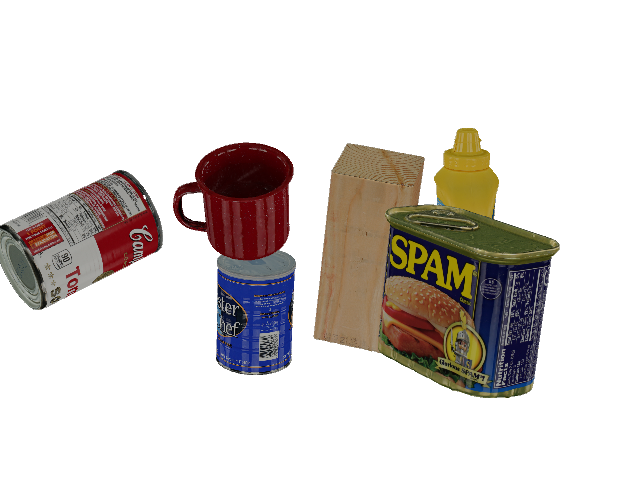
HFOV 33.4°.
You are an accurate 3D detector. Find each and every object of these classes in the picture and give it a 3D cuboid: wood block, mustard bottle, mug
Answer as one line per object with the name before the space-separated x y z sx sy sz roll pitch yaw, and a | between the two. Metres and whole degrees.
wood block | 0.053 0.009 1.186 0.090 0.206 0.090 11 27 10
mustard bottle | 0.131 -0.007 0.970 0.058 0.192 0.096 -1 18 2
mug | -0.083 -0.034 1.029 0.117 0.081 0.093 -6 41 -6

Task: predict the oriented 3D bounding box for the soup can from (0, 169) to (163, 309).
soup can | -0.175 -0.001 0.775 0.102 0.068 0.069 -29 16 -31

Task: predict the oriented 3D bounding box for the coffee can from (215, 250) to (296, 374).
coffee can | -0.086 0.091 1.405 0.103 0.140 0.103 2 20 -1

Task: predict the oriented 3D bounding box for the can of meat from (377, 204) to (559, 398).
can of meat | 0.078 0.032 0.597 0.057 0.084 0.102 -6 19 -36
